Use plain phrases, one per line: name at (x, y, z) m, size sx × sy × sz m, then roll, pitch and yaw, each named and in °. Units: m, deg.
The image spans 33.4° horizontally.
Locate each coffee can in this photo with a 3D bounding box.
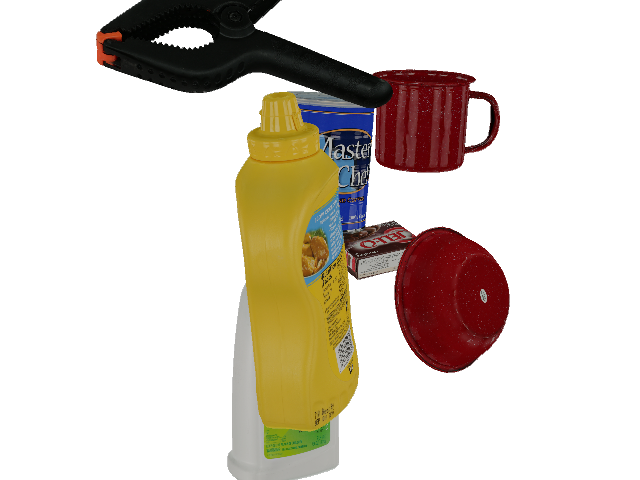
coffee can at (0.003, -0.085, 1.148) m, size 0.103 × 0.140 × 0.103 m, roll 4°, pitch 12°, yaw -1°

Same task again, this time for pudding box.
pudding box at (0.080, 0.013, 1.523) m, size 0.113 × 0.039 × 0.090 m, roll -15°, pitch 27°, yaw -21°

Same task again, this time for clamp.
clamp at (-0.056, -0.147, 0.784) m, size 0.209 × 0.164 × 0.036 m, roll -17°, pitch -27°, yaw -18°

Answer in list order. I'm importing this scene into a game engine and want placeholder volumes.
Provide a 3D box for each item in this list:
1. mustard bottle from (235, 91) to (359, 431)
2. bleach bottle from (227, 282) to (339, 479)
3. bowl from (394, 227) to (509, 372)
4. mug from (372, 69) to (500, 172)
mustard bottle at (-0.014, 0.008, 0.628) m, size 0.058 × 0.192 × 0.096 m, roll 2°, pitch 22°, yaw 19°
bleach bottle at (-0.036, 0.083, 0.943) m, size 0.102 × 0.251 × 0.068 m, roll -7°, pitch 11°, yaw -25°
bowl at (0.156, 0.062, 1.159) m, size 0.161 × 0.162 × 0.055 m, roll 0°, pitch -7°, yaw -42°
mug at (0.103, -0.108, 0.967) m, size 0.117 × 0.081 × 0.093 m, roll 2°, pitch 16°, yaw 3°
